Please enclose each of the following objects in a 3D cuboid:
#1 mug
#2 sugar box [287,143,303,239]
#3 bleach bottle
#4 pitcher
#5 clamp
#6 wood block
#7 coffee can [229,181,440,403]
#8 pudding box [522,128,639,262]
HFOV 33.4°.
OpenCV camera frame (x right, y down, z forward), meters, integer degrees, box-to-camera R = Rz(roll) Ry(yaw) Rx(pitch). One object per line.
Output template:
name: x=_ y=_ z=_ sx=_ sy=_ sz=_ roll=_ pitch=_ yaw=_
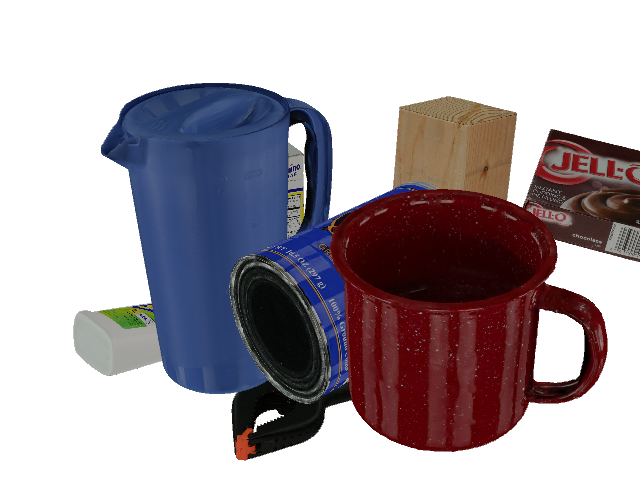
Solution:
mug: x=0.063 y=0.037 z=0.455 sx=0.117 sy=0.081 sz=0.093 roll=10 pitch=34 yaw=20
sugar box: x=-0.055 y=-0.030 z=1.253 sx=0.048 sy=0.176 sz=0.093 roll=-13 pitch=26 yaw=-21
bleach bottle: x=-0.195 y=0.114 z=1.428 sx=0.250 sy=0.068 sz=0.103 roll=-11 pitch=26 yaw=-40
pitcher: x=-0.077 y=-0.002 z=0.881 sx=0.149 sy=0.243 sz=0.144 roll=7 pitch=28 yaw=17
clamp: x=-0.018 y=0.160 z=1.091 sx=0.165 sy=0.036 sz=0.209 roll=12 pitch=28 yaw=18
wood block: x=0.135 y=-0.036 z=1.116 sx=0.090 sy=0.206 sz=0.090 roll=21 pitch=27 yaw=39
coffee can: x=0.026 y=0.032 z=0.707 sx=0.140 sy=0.103 sz=0.103 roll=-25 pitch=13 yaw=-31
pudding box: x=0.216 y=-0.034 z=0.808 sx=0.113 sy=0.039 sz=0.090 roll=17 pitch=47 yaw=12
